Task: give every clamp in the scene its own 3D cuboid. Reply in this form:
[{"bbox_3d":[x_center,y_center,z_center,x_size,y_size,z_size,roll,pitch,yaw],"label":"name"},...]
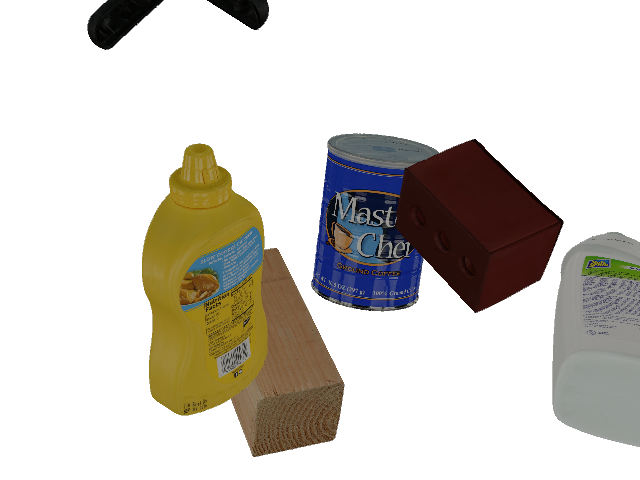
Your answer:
[{"bbox_3d":[-0.091,-0.191,0.758,0.120,0.039,0.171,3,45,2],"label":"clamp"}]

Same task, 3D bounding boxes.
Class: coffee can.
[{"bbox_3d":[0.050,-0.019,0.985,0.103,0.140,0.103,6,18,-2],"label":"coffee can"}]

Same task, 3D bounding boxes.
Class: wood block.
[{"bbox_3d":[-0.056,0.111,1.112,0.090,0.090,0.206,-9,42,-18],"label":"wood block"}]

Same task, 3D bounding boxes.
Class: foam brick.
[{"bbox_3d":[0.087,-0.009,0.604,0.051,0.053,0.078,-24,54,-25],"label":"foam brick"}]

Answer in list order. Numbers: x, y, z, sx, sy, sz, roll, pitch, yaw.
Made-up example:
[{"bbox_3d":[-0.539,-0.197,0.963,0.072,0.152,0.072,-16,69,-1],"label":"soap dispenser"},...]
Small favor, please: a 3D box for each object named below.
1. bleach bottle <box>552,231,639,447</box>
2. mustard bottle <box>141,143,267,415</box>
[{"bbox_3d":[0.227,0.055,0.794,0.102,0.068,0.250,12,25,10],"label":"bleach bottle"},{"bbox_3d":[-0.079,0.022,0.734,0.058,0.192,0.096,26,40,33],"label":"mustard bottle"}]
